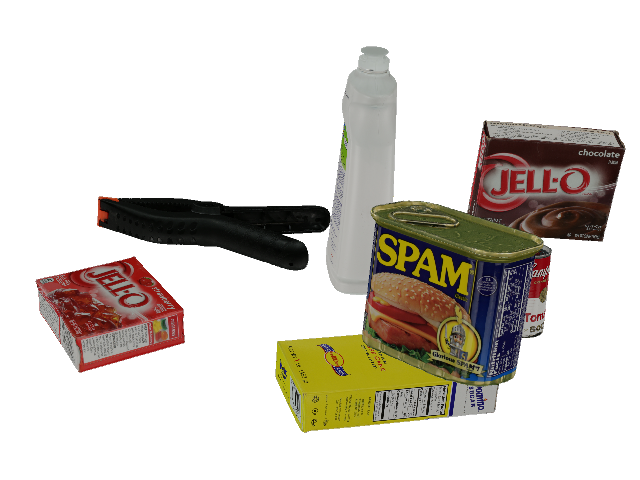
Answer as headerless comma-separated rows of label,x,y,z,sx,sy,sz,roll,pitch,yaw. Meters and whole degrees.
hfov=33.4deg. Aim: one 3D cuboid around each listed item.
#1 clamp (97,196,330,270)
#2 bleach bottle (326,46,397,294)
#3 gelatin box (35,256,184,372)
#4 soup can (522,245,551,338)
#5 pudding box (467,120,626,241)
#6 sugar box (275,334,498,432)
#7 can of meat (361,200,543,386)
clamp,-0.095,-0.012,0.937,0.210,0.036,0.164,5,13,-1
bleach bottle,0.048,-0.075,1.115,0.068,0.251,0.102,-1,28,-8
gelatin box,-0.141,0.046,0.709,0.073,0.030,0.089,-14,30,-26
soup can,0.236,0.057,1.269,0.068,0.102,0.068,2,15,-1
pudding box,0.183,-0.049,0.876,0.113,0.090,0.039,3,35,-2
sugar box,0.057,0.118,0.932,0.176,0.048,0.093,-6,26,-15
can of meat,0.074,0.030,0.629,0.102,0.084,0.057,21,23,40
